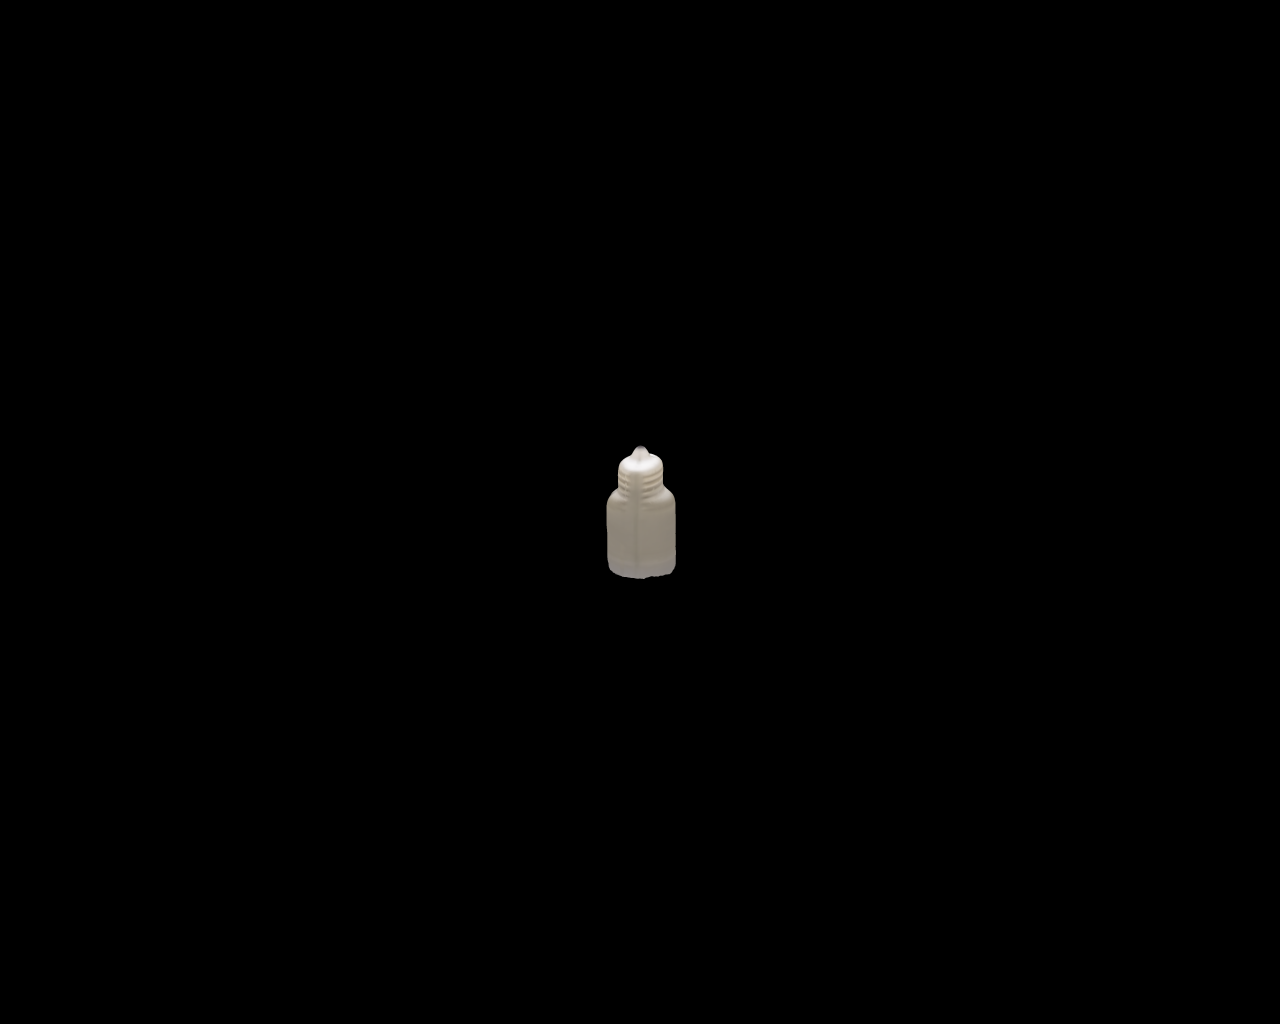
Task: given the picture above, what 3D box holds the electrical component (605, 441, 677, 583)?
[{"bbox_3d":[0.001,-0.003,0.650,0.043,0.080,0.043,0,19,0],"label":"electrical component"}]
